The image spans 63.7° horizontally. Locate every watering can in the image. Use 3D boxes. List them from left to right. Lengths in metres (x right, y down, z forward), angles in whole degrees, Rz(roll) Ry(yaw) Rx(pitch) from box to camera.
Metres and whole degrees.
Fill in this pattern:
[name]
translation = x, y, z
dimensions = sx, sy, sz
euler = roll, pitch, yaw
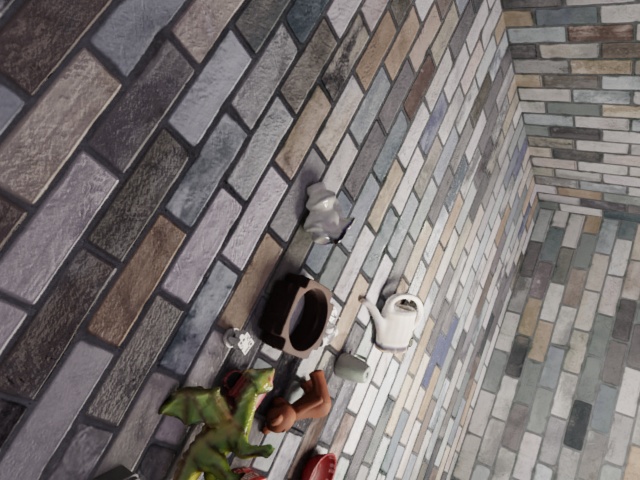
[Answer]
[watering can]
translation = 0.245, 0.296, 1.838
dimensions = 0.347, 0.105, 0.223
euler = 6, 98, -41

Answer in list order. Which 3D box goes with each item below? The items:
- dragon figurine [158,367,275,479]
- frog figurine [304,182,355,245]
[dragon figurine]
translation = -0.258, 0.428, 1.131
dimensions = 0.413, 0.122, 0.241
euler = -33, 99, -13
[frog figurine]
translation = 0.004, -0.070, 1.400
dimensions = 0.159, 0.121, 0.139
euler = 49, 63, -8
